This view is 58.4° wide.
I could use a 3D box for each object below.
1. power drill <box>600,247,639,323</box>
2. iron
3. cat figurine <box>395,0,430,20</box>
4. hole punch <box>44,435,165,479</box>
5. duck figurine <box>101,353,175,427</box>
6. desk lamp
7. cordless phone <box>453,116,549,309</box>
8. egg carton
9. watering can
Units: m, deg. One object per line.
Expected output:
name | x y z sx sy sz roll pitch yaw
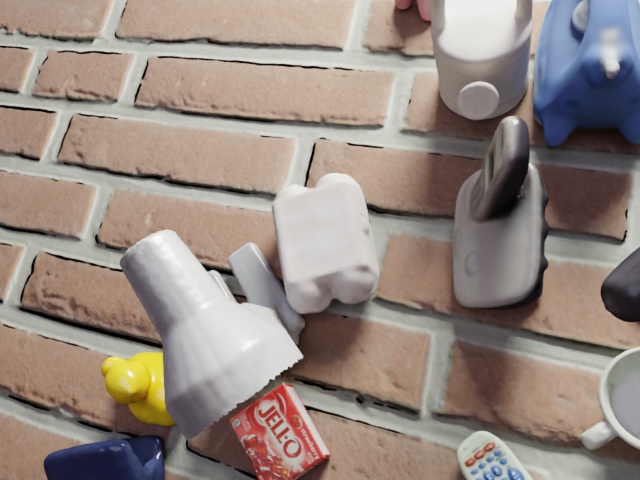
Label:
power drill | 0.313 0.010 0.456 0.229 0.209 0.075 -35 67 4
iron | 0.280 -0.230 0.577 0.118 0.142 0.258 1 74 17
cat figurine | 0.132 -0.348 0.671 0.067 0.118 0.128 28 83 23
hole punch | -0.223 0.263 0.604 0.108 0.091 0.101 -15 70 12
duck figurine | -0.195 0.162 0.629 0.104 0.086 0.077 29 83 23
desk lamp | -0.096 0.082 0.555 0.118 0.214 0.203 -37 67 3
cordless phone | 0.163 -0.018 0.523 0.094 0.185 0.147 -2 73 17
egg carton | 0.006 0.002 0.627 0.107 0.069 0.150 -17 69 11
watering can | 0.164 -0.204 0.575 0.101 0.194 0.173 -20 69 10
